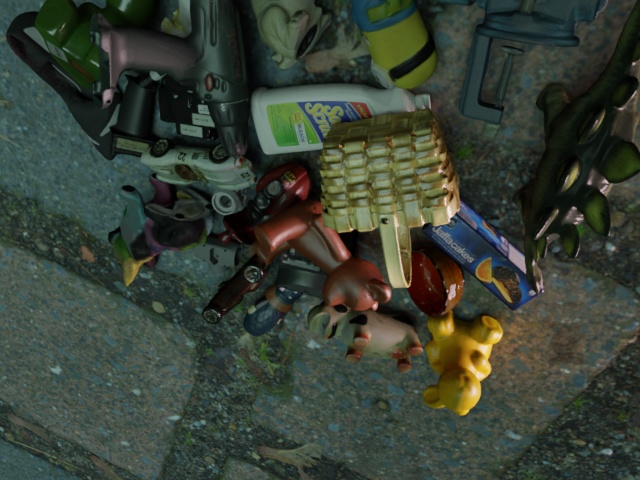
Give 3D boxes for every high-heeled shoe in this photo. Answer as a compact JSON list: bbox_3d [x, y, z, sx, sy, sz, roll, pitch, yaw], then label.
[{"bbox_3d":[-0.389,-0.224,0.835,0.086,0.145,0.248,0,118,18],"label":"high-heeled shoe"}]

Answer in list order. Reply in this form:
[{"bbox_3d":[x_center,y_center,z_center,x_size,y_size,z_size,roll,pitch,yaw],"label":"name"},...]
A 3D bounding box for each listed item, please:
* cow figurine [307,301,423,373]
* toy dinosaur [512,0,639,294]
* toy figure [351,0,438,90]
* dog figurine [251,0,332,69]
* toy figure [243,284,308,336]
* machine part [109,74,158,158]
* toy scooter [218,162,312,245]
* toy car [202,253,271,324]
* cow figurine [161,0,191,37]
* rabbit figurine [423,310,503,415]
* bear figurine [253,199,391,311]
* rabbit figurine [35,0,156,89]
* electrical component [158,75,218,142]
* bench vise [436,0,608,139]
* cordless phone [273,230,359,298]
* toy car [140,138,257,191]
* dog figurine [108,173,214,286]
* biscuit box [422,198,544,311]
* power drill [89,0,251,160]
[{"bbox_3d":[0.074,0.150,0.940,0.195,0.127,0.085,12,124,-6],"label":"cow figurine"},{"bbox_3d":[0.323,-0.112,0.651,0.105,0.199,0.470,8,123,9],"label":"toy dinosaur"},{"bbox_3d":[0.091,-0.272,0.674,0.089,0.082,0.179,3,134,32],"label":"toy figure"},{"bbox_3d":[-0.076,-0.341,0.700,0.191,0.121,0.172,33,105,5],"label":"dog figurine"},{"bbox_3d":[-0.086,0.119,0.995,0.154,0.064,0.058,-47,61,28],"label":"toy figure"},{"bbox_3d":[-0.299,-0.197,0.877,0.084,0.039,0.138,8,120,-16],"label":"machine part"},{"bbox_3d":[-0.095,-0.046,0.852,0.075,0.135,0.184,49,123,7],"label":"toy scooter"},{"bbox_3d":[-0.141,0.079,0.971,0.053,0.089,0.202,42,121,-8],"label":"toy car"},{"bbox_3d":[-0.161,-0.349,0.737,0.098,0.068,0.167,17,126,0],"label":"cow figurine"},{"bbox_3d":[0.222,0.217,0.890,0.122,0.173,0.162,16,118,3],"label":"rabbit figurine"},{"bbox_3d":[0.004,0.041,0.800,0.196,0.132,0.120,56,164,6],"label":"bear figurine"},{"bbox_3d":[-0.288,-0.298,0.771,0.121,0.170,0.159,32,165,0],"label":"rabbit figurine"},{"bbox_3d":[-0.187,-0.220,0.828,0.115,0.058,0.134,14,122,12],"label":"electrical component"},{"bbox_3d":[0.212,-0.247,0.655,0.224,0.129,0.240,14,119,15],"label":"bench vise"},{"bbox_3d":[-0.002,-0.003,0.898,0.147,0.089,0.184,13,111,11],"label":"cordless phone"},{"bbox_3d":[-0.194,-0.118,0.862,0.202,0.056,0.073,9,158,23],"label":"toy car"},{"bbox_3d":[-0.292,0.000,0.959,0.192,0.108,0.219,30,128,9],"label":"dog figurine"},{"bbox_3d":[0.251,0.018,0.830,0.202,0.059,0.063,40,123,-7],"label":"biscuit box"},{"bbox_3d":[-0.188,-0.211,0.705,0.207,0.086,0.231,-7,116,-24],"label":"power drill"}]
